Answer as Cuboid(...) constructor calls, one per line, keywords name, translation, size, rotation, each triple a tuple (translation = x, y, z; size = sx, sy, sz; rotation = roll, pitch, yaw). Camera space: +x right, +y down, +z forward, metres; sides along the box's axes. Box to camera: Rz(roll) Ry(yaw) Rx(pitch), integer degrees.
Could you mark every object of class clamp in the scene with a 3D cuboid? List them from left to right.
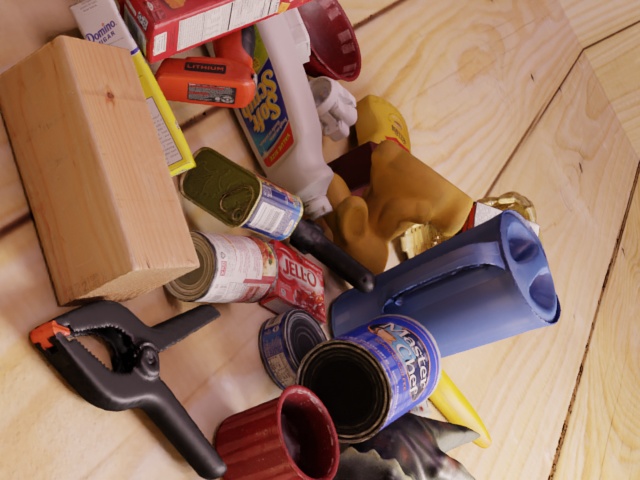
Cuboid(name="clamp", translation=(-0.150, 0.115, 0.895), size=(0.209, 0.036, 0.164), rotation=(21, 51, -50))
Cuboid(name="clamp", translation=(-0.008, 0.001, 1.168), size=(0.171, 0.039, 0.120), rotation=(36, -6, -17))

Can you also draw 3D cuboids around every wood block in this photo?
Cuboid(name="wood block", translation=(-0.189, -0.056, 0.907), size=(0.090, 0.090, 0.206), rotation=(-1, 69, -59))

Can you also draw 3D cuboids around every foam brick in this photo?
Cuboid(name="foam brick", translation=(0.053, -0.083, 1.358), size=(0.051, 0.078, 0.053), rotation=(14, 56, -53))

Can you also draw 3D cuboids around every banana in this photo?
Cuboid(name="banana", translation=(0.160, 0.200, 1.343), size=(0.197, 0.037, 0.070), rotation=(50, 7, -44))

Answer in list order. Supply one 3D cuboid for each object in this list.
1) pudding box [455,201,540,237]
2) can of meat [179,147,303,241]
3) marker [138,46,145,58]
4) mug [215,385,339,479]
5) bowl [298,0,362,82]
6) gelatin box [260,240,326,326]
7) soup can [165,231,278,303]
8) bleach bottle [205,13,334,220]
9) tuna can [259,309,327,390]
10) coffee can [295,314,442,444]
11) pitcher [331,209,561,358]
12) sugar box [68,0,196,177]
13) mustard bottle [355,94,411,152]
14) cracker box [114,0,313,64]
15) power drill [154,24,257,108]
Cuboid(name="pudding box", translation=(0.213, 0.011, 1.295), size=(0.113, 0.039, 0.090), rotation=(16, 75, -30))
Cuboid(name="can of meat", translation=(-0.078, -0.044, 1.086), size=(0.102, 0.057, 0.083), rotation=(32, 5, 34))
Cuboid(name="marker", translation=(-0.183, -0.169, 1.083), size=(0.020, 0.020, 0.121), rotation=(7, 62, -58))
Cuboid(name="mug", translation=(-0.037, 0.186, 0.984), size=(0.093, 0.082, 0.117), rotation=(64, 28, -1))
Cuboid(name="bowl", translation=(-0.011, -0.273, 1.421), size=(0.162, 0.055, 0.162), rotation=(40, 37, -39))
Cuboid(name="gelatin box", translation=(-0.030, 0.049, 1.159), size=(0.089, 0.030, 0.073), rotation=(36, 39, -44))
Cuboid(name="soup can", translation=(-0.096, 0.027, 1.025), size=(0.102, 0.069, 0.068), rotation=(6, 63, -58))
Cuboid(name="bleach bottle", translation=(-0.043, -0.144, 1.212), size=(0.068, 0.103, 0.251), rotation=(-16, 81, -58))
Cuboid(name="tuna can", translation=(-0.024, 0.116, 1.113), size=(0.086, 0.034, 0.086), rotation=(40, 37, -39))
Cuboid(name="coffee can", translation=(0.052, 0.137, 1.080), size=(0.140, 0.103, 0.103), rotation=(-14, 81, -63))
Cuboid(name="pitcher", translation=(0.130, 0.067, 1.192), size=(0.149, 0.243, 0.145), rotation=(55, 30, -18))
Cuboid(name="sugar box", translation=(-0.175, -0.142, 1.011), size=(0.093, 0.048, 0.176), rotation=(-159, -134, -85))
Cuboid(name="mustard bottle", translation=(0.090, -0.109, 1.437), size=(0.096, 0.058, 0.191), rotation=(43, 27, -33))
Cuboid(name="cracker box", translation=(-0.116, -0.294, 1.083), size=(0.213, 0.072, 0.164), rotation=(-26, 73, -20))
Cuboid(name="power drill", translation=(-0.128, -0.237, 1.128), size=(0.057, 0.184, 0.187), rotation=(104, -9, -68))
